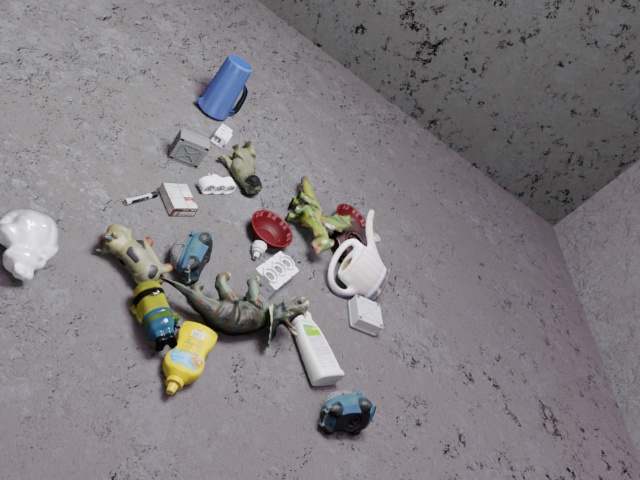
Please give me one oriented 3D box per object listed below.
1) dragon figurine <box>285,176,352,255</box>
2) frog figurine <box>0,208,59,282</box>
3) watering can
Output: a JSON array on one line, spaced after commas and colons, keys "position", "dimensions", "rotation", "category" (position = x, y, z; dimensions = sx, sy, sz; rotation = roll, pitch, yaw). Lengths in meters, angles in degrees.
[{"position": [0.006, -0.097, 1.923], "dimensions": [0.242, 0.119, 0.420], "rotation": [25, 38, -8], "category": "dragon figurine"}, {"position": [-0.668, 0.007, 1.167], "dimensions": [0.135, 0.122, 0.163], "rotation": [43, 16, -36], "category": "frog figurine"}, {"position": [0.166, 0.074, 1.861], "dimensions": [0.223, 0.103, 0.353], "rotation": [43, 64, -14], "category": "watering can"}]
